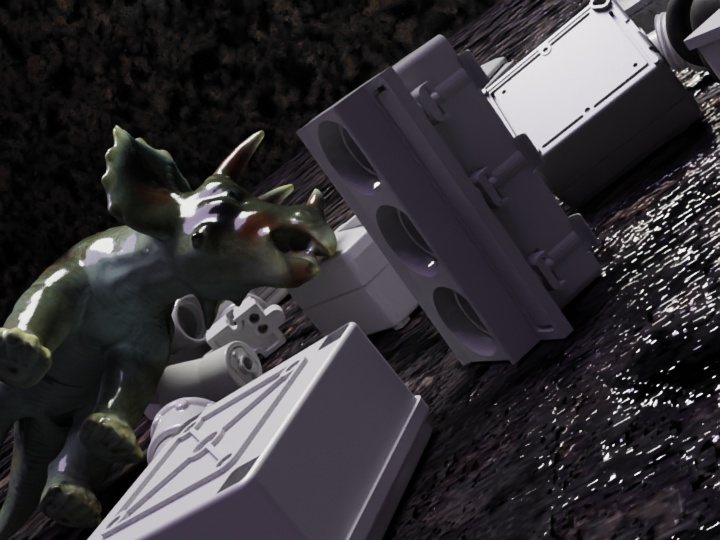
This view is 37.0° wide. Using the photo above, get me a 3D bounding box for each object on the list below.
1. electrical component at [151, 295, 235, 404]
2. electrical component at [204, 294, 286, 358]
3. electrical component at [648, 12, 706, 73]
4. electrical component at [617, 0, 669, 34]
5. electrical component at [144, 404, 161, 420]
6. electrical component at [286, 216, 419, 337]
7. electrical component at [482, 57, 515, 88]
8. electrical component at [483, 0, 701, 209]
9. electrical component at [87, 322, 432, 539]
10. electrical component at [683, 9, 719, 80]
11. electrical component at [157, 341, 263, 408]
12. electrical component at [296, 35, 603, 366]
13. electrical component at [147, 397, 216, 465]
[{"bbox_3d":[-0.146,0.045,0.838,0.060,0.108,0.108,-22,18,40],"label":"electrical component"},{"bbox_3d":[-0.086,0.045,0.791,0.066,0.048,0.055,-38,17,0],"label":"electrical component"},{"bbox_3d":[0.182,-0.130,0.598,0.062,0.043,0.043,-17,20,33],"label":"electrical component"},{"bbox_3d":[0.202,-0.172,0.719,0.080,0.051,0.080,-37,10,7],"label":"electrical component"},{"bbox_3d":[-0.172,0.094,0.875,0.040,0.046,0.040,-37,10,7],"label":"electrical component"},{"bbox_3d":[0.000,0.000,0.633,0.062,0.061,0.096,-44,11,-30],"label":"electrical component"},{"bbox_3d":[0.094,-0.115,0.808,0.061,0.061,0.096,-20,19,37],"label":"electrical component"},{"bbox_3d":[0.113,-0.078,0.545,0.096,0.061,0.061,-38,48,18],"label":"electrical component"},{"bbox_3d":[-0.040,0.085,0.401,0.109,0.056,0.108,-32,11,31],"label":"electrical component"},{"bbox_3d":[0.208,-0.101,0.340,0.105,0.060,0.186,-41,10,-15],"label":"electrical component"},{"bbox_3d":[-0.098,0.073,0.716,0.065,0.044,0.044,-27,14,31],"label":"electrical component"},{"bbox_3d":[0.039,-0.028,0.441,0.063,0.121,0.079,-39,9,-21],"label":"electrical component"},{"bbox_3d":[-0.090,0.099,0.561,0.048,0.048,0.062,-36,16,13],"label":"electrical component"}]
